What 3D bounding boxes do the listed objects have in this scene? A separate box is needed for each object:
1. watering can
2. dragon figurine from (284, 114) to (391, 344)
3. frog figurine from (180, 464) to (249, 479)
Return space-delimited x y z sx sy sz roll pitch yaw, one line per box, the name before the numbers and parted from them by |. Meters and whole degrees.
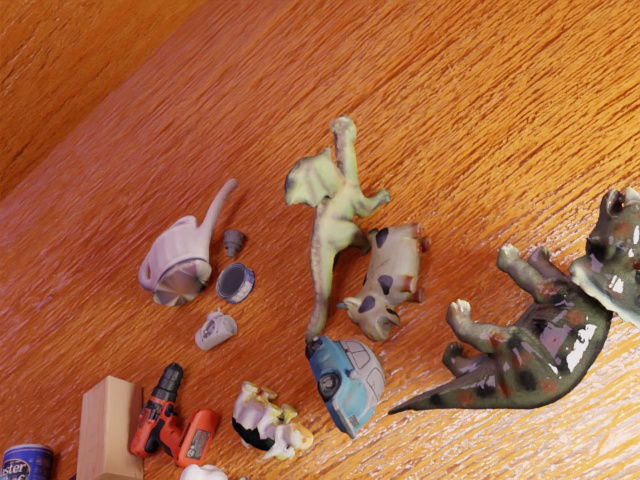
watering can | -0.308 0.014 1.223 0.345 0.102 0.229 -40 43 12
dragon figurine | 0.003 -0.046 0.905 0.122 0.239 0.418 1 60 37
frog figurine | -0.159 0.408 0.763 0.122 0.157 0.140 -41 42 13
